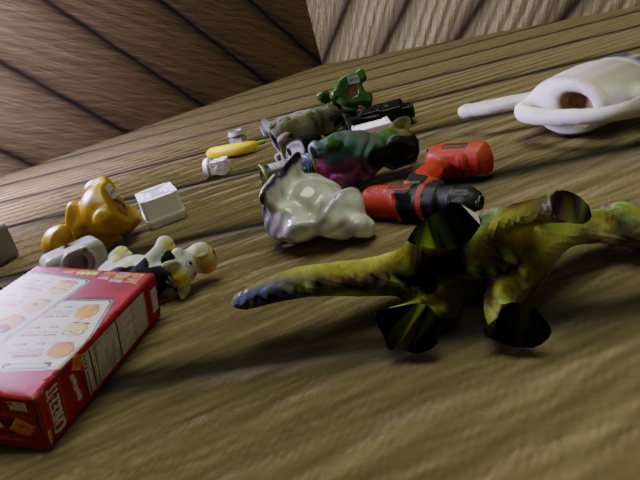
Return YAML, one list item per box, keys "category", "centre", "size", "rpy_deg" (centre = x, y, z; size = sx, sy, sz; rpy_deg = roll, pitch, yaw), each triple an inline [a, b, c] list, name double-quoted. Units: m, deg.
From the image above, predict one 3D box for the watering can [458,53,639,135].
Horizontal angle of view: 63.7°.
- category: "watering can"
  centre: [0.423, -0.249, 0.896]
  size: [0.226, 0.102, 0.351]
  rpy_deg: [-23, 24, -20]

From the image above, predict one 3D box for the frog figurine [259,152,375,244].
- category: "frog figurine"
  centre: [0.002, -0.036, 0.725]
  size: [0.160, 0.120, 0.139]
  rpy_deg: [29, 26, 11]

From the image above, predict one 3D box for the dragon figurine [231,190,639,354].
- category: "dragon figurine"
  centre: [0.137, 0.013, 0.525]
  size: [0.409, 0.121, 0.244]
  rpy_deg: [-5, 7, 21]
